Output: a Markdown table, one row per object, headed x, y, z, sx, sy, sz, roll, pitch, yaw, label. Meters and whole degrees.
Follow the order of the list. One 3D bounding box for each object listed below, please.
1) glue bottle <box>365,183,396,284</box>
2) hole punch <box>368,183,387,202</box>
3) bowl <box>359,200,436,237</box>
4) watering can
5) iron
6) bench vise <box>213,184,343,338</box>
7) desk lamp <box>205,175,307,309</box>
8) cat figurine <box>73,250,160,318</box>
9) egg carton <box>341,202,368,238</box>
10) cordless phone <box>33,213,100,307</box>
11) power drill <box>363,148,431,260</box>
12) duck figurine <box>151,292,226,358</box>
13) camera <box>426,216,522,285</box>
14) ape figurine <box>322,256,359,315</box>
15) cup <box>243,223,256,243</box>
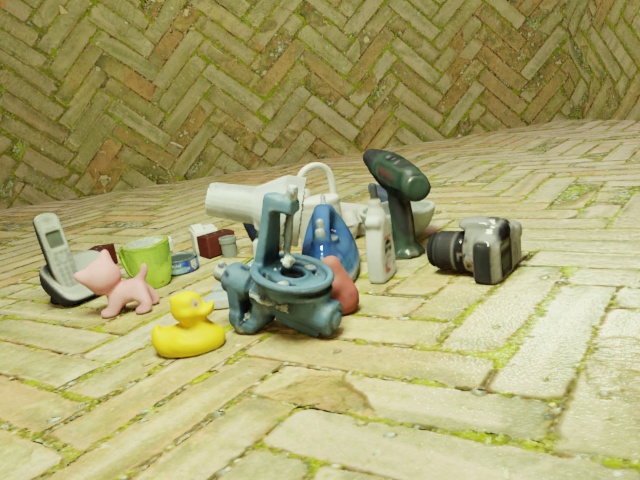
| x | y | z | sx | sy | sz | roll | pitch | yaw | label |
| --- | --- | --- | --- | --- | --- | --- | --- | --- | --- |
| 0.102 | -0.015 | 1.007 | 0.037 | 0.173 | 0.078 | -2 | 15 | 23 | glue bottle |
| 0.177 | -0.109 | 1.510 | 0.101 | 0.091 | 0.108 | -6 | 14 | 7 | hole punch |
| 0.172 | -0.037 | 1.261 | 0.167 | 0.075 | 0.167 | -8 | 14 | 2 | bowl |
| -0.009 | -0.073 | 1.259 | 0.101 | 0.194 | 0.172 | -20 | 19 | -40 | watering can |
| 0.010 | 0.004 | 1.051 | 0.118 | 0.141 | 0.258 | -7 | 14 | 4 | iron |
| -0.077 | 0.033 | 0.823 | 0.207 | 0.220 | 0.121 | -4 | 15 | 15 | bench vise |
| -0.109 | -0.002 | 0.990 | 0.203 | 0.214 | 0.118 | -8 | 14 | 3 | desk lamp |
| -0.366 | 0.075 | 1.030 | 0.128 | 0.118 | 0.067 | -8 | 14 | 0 | cat figurine |
| 0.058 | -0.046 | 1.372 | 0.107 | 0.069 | 0.149 | -18 | 17 | -35 | egg carton |
| -0.492 | 0.028 | 1.148 | 0.094 | 0.185 | 0.148 | -1 | 16 | 27 | cordless phone |
| 0.149 | -0.075 | 1.147 | 0.076 | 0.208 | 0.229 | -13 | 15 | -17 | power drill |
| -0.195 | 0.118 | 0.829 | 0.104 | 0.086 | 0.077 | -9 | 14 | -3 | duck figurine |
| 0.263 | 0.005 | 0.987 | 0.136 | 0.101 | 0.143 | 2 | 17 | 36 | camera |
| 0.021 | 0.068 | 0.891 | 0.075 | 0.092 | 0.078 | 2 | 18 | 36 | ape figurine |
| -0.134 | -0.015 | 1.304 | 0.092 | 0.095 | 0.117 | -21 | 19 | -41 | cup |
